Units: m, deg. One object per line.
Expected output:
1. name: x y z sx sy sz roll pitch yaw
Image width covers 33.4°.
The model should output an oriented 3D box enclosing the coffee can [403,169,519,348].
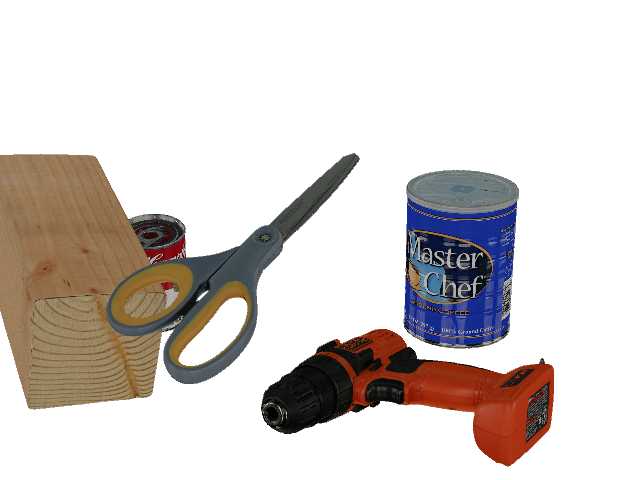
1. coffee can: 0.130 0.016 1.001 0.103 0.140 0.103 -1 22 0

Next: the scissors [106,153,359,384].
1. scissors: -0.053 0.003 0.637 0.096 0.016 0.201 12 46 17

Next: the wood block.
1. wood block: -0.189 0.021 0.792 0.090 0.091 0.206 -2 31 -26

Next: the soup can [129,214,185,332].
1. soup can: -0.169 0.034 1.080 0.068 0.102 0.068 1 30 -1

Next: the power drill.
1. power drill: 0.070 0.118 0.816 0.188 0.057 0.184 10 16 31
